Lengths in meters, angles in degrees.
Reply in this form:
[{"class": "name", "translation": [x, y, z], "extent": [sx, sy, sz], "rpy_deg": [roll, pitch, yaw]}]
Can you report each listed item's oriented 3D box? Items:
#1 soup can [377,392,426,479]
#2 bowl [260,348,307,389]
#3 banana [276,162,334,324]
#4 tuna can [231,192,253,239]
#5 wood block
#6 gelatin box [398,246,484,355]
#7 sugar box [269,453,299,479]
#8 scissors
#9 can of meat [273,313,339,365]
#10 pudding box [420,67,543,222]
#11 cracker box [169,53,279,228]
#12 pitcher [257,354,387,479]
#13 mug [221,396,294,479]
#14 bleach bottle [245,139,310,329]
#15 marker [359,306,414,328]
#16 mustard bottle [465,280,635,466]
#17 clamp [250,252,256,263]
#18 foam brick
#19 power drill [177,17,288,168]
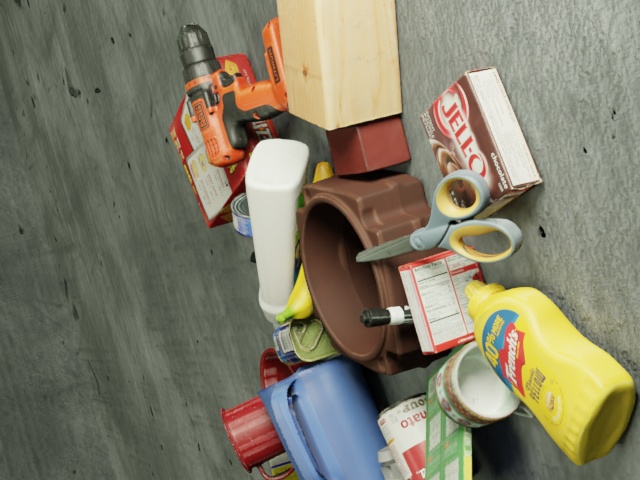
[{"class": "soup can", "translation": [0.112, 0.226, 1.159], "extent": [0.102, 0.068, 0.069], "rpy_deg": [64, 155, 22]}, {"class": "bowl", "translation": [-0.024, 0.218, 1.468], "extent": [0.162, 0.055, 0.162], "rpy_deg": [45, 144, 47]}, {"class": "banana", "translation": [-0.005, 0.010, 1.246], "extent": [0.069, 0.037, 0.198], "rpy_deg": [49, -128, -68]}, {"class": "tuna can", "translation": [-0.070, -0.034, 1.369], "extent": [0.086, 0.086, 0.034], "rpy_deg": [39, 141, 52]}, {"class": "wood block", "translation": [0.015, -0.225, 1.053], "extent": [0.091, 0.090, 0.206], "rpy_deg": [33, 134, 55]}, {"class": "gelatin box", "translation": [0.122, 0.057, 1.020], "extent": [0.030, 0.073, 0.089], "rpy_deg": [-18, 89, 67]}, {"class": "sugar box", "translation": [-0.040, 0.366, 1.552], "extent": [0.093, 0.048, 0.176], "rpy_deg": [80, 175, -54]}, {"class": "scissors", "translation": [0.092, -0.018, 0.961], "extent": [0.202, 0.016, 0.096], "rpy_deg": [3, 119, 45]}, {"class": "can of meat", "translation": [0.000, 0.114, 1.292], "extent": [0.084, 0.102, 0.057], "rpy_deg": [-31, 76, 68]}, {"class": "pudding box", "translation": [0.139, -0.082, 0.936], "extent": [0.113, 0.039, 0.090], "rpy_deg": [68, 155, 10]}, {"class": "cracker box", "translation": [-0.127, -0.130, 1.451], "extent": [0.164, 0.072, 0.214], "rpy_deg": [67, 155, 11]}, {"class": "pitcher", "translation": [0.024, 0.265, 1.291], "extent": [0.243, 0.149, 0.145], "rpy_deg": [66, 156, 9]}, {"class": "mug", "translation": [-0.069, 0.256, 1.393], "extent": [0.093, 0.081, 0.117], "rpy_deg": [69, 176, -82]}, {"class": "bleach bottle", "translation": [-0.047, 0.008, 1.301], "extent": [0.102, 0.068, 0.251], "rpy_deg": [-75, -13, -49]}, {"class": "marker", "translation": [0.093, 0.072, 1.035], "extent": [0.020, 0.120, 0.020], "rpy_deg": [9, 100, 62]}, {"class": "mustard bottle", "translation": [0.187, 0.097, 0.925], "extent": [0.192, 0.058, 0.096], "rpy_deg": [50, 147, 43]}, {"class": "clamp", "translation": [-0.043, 0.050, 1.421], "extent": [0.120, 0.039, 0.172], "rpy_deg": [66, 155, 7]}, {"class": "foam brick", "translation": [0.049, -0.098, 1.107], "extent": [0.078, 0.052, 0.051], "rpy_deg": [1, 106, 65]}, {"class": "power drill", "translation": [-0.091, -0.196, 1.271], "extent": [0.188, 0.057, 0.184], "rpy_deg": [-20, 87, 46]}]
